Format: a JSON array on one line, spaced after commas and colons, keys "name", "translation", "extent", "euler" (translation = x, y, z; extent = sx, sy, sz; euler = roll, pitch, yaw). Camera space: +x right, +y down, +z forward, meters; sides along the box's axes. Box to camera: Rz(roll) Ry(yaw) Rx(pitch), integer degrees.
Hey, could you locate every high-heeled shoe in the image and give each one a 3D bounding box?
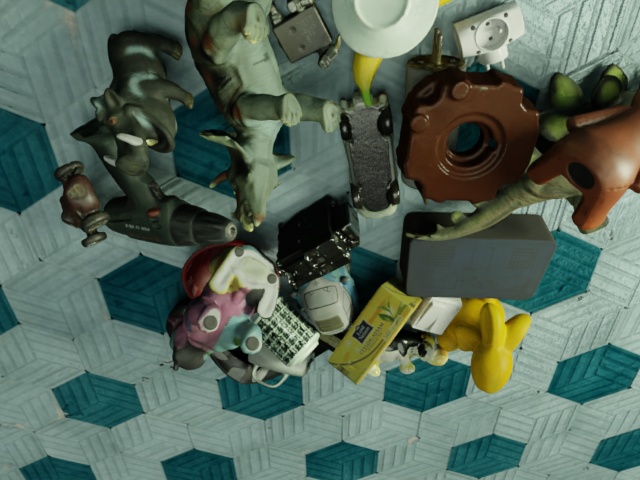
[{"name": "high-heeled shoe", "translation": [-0.169, 0.186, 1.011], "extent": [0.248, 0.086, 0.145], "euler": [10, 99, -28]}]

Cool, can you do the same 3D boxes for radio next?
[{"name": "radio", "translation": [0.249, 0.028, 0.879], "extent": [0.230, 0.073, 0.131], "euler": [2, 128, 0]}]

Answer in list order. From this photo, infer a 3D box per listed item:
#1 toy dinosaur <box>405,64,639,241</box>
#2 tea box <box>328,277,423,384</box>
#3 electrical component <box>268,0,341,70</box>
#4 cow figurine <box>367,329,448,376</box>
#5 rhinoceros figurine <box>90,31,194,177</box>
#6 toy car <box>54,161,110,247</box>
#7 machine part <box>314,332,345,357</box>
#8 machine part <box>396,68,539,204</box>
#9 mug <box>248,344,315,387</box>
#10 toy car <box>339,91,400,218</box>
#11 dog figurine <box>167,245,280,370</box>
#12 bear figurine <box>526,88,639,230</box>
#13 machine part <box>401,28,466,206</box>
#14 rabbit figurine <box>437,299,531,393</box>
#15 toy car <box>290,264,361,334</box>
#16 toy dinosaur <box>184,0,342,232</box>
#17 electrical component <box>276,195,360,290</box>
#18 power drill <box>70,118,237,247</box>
[{"name": "toy dinosaur", "translation": [0.343, -0.113, 0.755], "extent": [0.471, 0.105, 0.198], "euler": [-42, 110, 14]}, {"name": "tea box", "translation": [0.096, 0.153, 0.921], "extent": [0.068, 0.098, 0.169], "euler": [36, 105, 14]}, {"name": "electrical component", "translation": [-0.018, -0.262, 0.671], "extent": [0.078, 0.045, 0.102], "euler": [-19, 125, 11]}, {"name": "cow figurine", "translation": [0.157, 0.197, 1.011], "extent": [0.167, 0.068, 0.098], "euler": [-6, 121, 3]}, {"name": "rhinoceros figurine", "translation": [-0.217, -0.169, 0.650], "extent": [0.112, 0.190, 0.073], "euler": [6, 158, -39]}, {"name": "toy car", "translation": [-0.339, -0.043, 0.758], "extent": [0.053, 0.202, 0.089], "euler": [-30, 94, -26]}, {"name": "machine part", "translation": [-0.010, 0.209, 1.034], "extent": [0.084, 0.039, 0.139], "euler": [29, 120, -30]}, {"name": "machine part", "translation": [0.182, -0.125, 0.669], "extent": [0.179, 0.056, 0.179], "euler": [-2, 124, -3]}, {"name": "mug", "translation": [-0.071, 0.214, 0.973], "extent": [0.107, 0.109, 0.080], "euler": [19, 161, 14]}, {"name": "toy car", "translation": [0.073, -0.119, 0.775], "extent": [0.074, 0.056, 0.201], "euler": [-6, 125, 8]}, {"name": "dog figurine", "translation": [-0.167, 0.111, 0.853], "extent": [0.108, 0.191, 0.219], "euler": [28, 156, -24]}, {"name": "bear figurine", "translation": [0.372, -0.124, 0.648], "extent": [0.196, 0.120, 0.131], "euler": [-37, 163, -12]}, {"name": "machine part", "translation": [0.151, -0.156, 0.727], "extent": [0.079, 0.079, 0.242], "euler": [-1, 123, 0]}, {"name": "rabbit figurine", "translation": [0.295, 0.177, 0.930], "extent": [0.122, 0.173, 0.162], "euler": [19, 129, -10]}, {"name": "toy car", "translation": [0.011, 0.106, 0.915], "extent": [0.109, 0.103, 0.161], "euler": [-15, 123, 11]}, {"name": "toy dinosaur", "translation": [-0.102, -0.219, 0.655], "extent": [0.192, 0.131, 0.404], "euler": [2, 118, 38]}, {"name": "electrical component", "translation": [-0.002, -0.002, 0.824], "extent": [0.134, 0.115, 0.058], "euler": [-30, 126, 19]}, {"name": "power drill", "translation": [-0.236, -0.082, 0.751], "extent": [0.232, 0.086, 0.207], "euler": [0, 130, 34]}]
